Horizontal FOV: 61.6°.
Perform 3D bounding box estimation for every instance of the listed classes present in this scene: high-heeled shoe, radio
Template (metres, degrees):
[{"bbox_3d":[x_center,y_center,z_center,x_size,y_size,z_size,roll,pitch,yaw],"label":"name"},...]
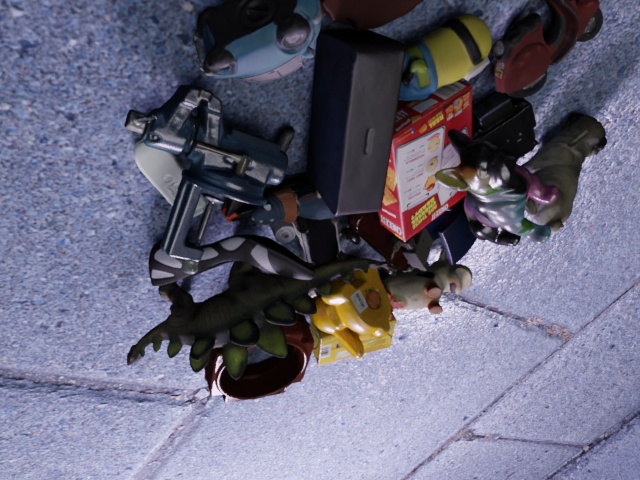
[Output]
[{"bbox_3d":[-0.143,0.050,0.829,0.249,0.086,0.145,26,98,6],"label":"high-heeled shoe"},{"bbox_3d":[0.040,-0.160,0.727,0.073,0.131,0.229,-6,124,-20],"label":"radio"}]

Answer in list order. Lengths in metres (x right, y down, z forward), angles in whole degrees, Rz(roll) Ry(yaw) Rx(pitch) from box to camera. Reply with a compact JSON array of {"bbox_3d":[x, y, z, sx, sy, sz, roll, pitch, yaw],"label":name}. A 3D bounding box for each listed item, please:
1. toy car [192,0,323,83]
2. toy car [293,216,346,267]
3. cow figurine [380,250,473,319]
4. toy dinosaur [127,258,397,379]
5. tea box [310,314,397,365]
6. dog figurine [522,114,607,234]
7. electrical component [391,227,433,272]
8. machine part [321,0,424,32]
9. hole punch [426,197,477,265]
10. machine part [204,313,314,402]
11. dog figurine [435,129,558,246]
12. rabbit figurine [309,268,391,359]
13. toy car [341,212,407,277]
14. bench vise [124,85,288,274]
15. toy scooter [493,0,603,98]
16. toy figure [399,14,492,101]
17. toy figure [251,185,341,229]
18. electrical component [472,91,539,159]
[{"bbox_3d":[-0.065,-0.240,0.646,0.162,0.109,0.102,-26,154,12],"label":"toy car"},{"bbox_3d":[-0.002,-0.003,0.926,0.073,0.056,0.201,-21,133,-11],"label":"toy car"},{"bbox_3d":[0.207,0.087,1.075,0.195,0.127,0.085,-10,122,5],"label":"cow figurine"},{"bbox_3d":[-0.113,0.106,0.875,0.471,0.199,0.105,-28,139,4],"label":"toy dinosaur"},{"bbox_3d":[0.067,0.192,1.131,0.170,0.068,0.098,-10,134,-18],"label":"tea box"},{"bbox_3d":[0.439,-0.118,0.951,0.190,0.172,0.121,-38,146,22],"label":"dog figurine"},{"bbox_3d":[0.166,0.015,0.971,0.045,0.078,0.102,2,154,36],"label":"electrical component"},{"bbox_3d":[0.063,-0.342,0.642,0.179,0.056,0.179,-13,136,-13],"label":"machine part"},{"bbox_3d":[0.252,-0.030,1.000,0.116,0.092,0.142,-32,132,0],"label":"hole punch"},{"bbox_3d":[-0.122,0.228,1.064,0.201,0.087,0.200,-2,131,-22],"label":"machine part"},{"bbox_3d":[0.256,-0.081,0.843,0.219,0.192,0.108,28,76,-23],"label":"dog figurine"},{"bbox_3d":[0.052,0.136,1.023,0.173,0.122,0.162,-21,110,45],"label":"rabbit figurine"},{"bbox_3d":[0.113,-0.005,0.981,0.089,0.053,0.202,-54,135,-2],"label":"toy car"},{"bbox_3d":[-0.161,-0.072,0.710,0.223,0.129,0.240,12,103,-41],"label":"bench vise"},{"bbox_3d":[0.322,-0.305,0.785,0.184,0.075,0.135,-41,134,11],"label":"toy scooter"},{"bbox_3d":[0.155,-0.250,0.754,0.180,0.082,0.089,-20,138,-4],"label":"toy figure"},{"bbox_3d":[-0.032,-0.053,0.815,0.154,0.058,0.064,-7,122,-20],"label":"toy figure"},{"bbox_3d":[0.297,-0.182,0.900,0.115,0.058,0.134,-36,136,6],"label":"electrical component"}]
